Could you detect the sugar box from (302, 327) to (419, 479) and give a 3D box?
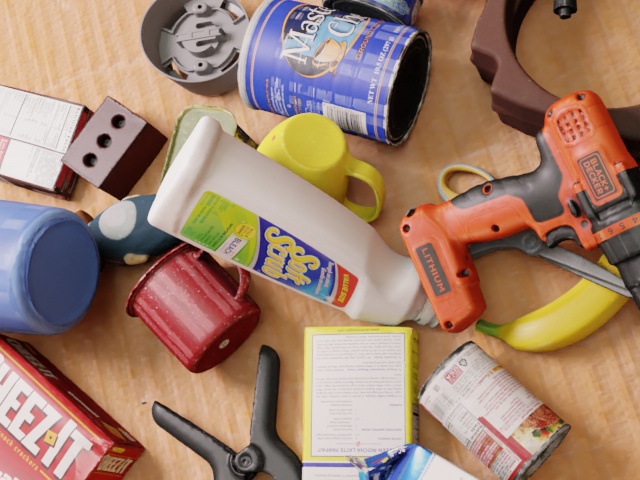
[{"bbox_3d":[0.034,0.160,0.874,0.093,0.048,0.176,-2,79,15],"label":"sugar box"}]

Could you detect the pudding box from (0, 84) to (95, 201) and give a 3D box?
[{"bbox_3d":[-0.279,-0.096,1.032,0.114,0.039,0.090,16,81,17],"label":"pudding box"}]

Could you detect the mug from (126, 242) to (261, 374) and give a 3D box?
[{"bbox_3d":[-0.099,0.051,0.911,0.081,0.093,0.117,45,116,16],"label":"mug"}]

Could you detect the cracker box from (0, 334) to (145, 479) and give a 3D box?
[{"bbox_3d":[-0.287,0.215,0.938,0.164,0.072,0.213,36,88,21],"label":"cracker box"}]

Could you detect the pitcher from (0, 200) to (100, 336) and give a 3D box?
[{"bbox_3d":[-0.321,0.011,0.935,0.243,0.149,0.145,4,82,28],"label":"pitcher"}]

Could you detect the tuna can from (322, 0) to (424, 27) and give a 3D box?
[{"bbox_3d":[0.046,-0.210,0.941,0.086,0.086,0.034,18,83,19],"label":"tuna can"}]

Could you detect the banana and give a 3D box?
[{"bbox_3d":[0.218,0.030,0.857,0.198,0.037,0.070,-40,71,3],"label":"banana"}]

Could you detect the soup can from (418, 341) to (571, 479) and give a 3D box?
[{"bbox_3d":[0.135,0.137,0.838,0.102,0.068,0.068,42,90,21],"label":"soup can"}]

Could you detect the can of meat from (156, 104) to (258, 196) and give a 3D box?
[{"bbox_3d":[-0.095,-0.057,0.944,0.057,0.084,0.102,10,79,18],"label":"can of meat"}]

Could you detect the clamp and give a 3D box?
[{"bbox_3d":[-0.071,0.185,0.900,0.120,0.039,0.171,-21,72,12],"label":"clamp"}]

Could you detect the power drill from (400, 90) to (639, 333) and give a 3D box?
[{"bbox_3d":[0.169,0.004,0.821,0.188,0.057,0.184,-27,80,25],"label":"power drill"}]

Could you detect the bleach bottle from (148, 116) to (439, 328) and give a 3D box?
[{"bbox_3d":[-0.006,0.001,0.857,0.250,0.103,0.068,27,49,-13],"label":"bleach bottle"}]

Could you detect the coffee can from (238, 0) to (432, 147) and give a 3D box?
[{"bbox_3d":[0.014,-0.147,0.926,0.140,0.102,0.103,17,82,19],"label":"coffee can"}]

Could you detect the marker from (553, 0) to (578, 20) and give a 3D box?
[{"bbox_3d":[0.195,-0.233,0.849,0.020,0.020,0.121,0,76,16],"label":"marker"}]

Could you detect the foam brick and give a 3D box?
[{"bbox_3d":[-0.191,-0.085,0.996,0.053,0.051,0.078,34,87,20],"label":"foam brick"}]

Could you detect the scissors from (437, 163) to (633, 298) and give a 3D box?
[{"bbox_3d":[0.156,0.013,0.872,0.096,0.016,0.202,-48,57,8],"label":"scissors"}]
